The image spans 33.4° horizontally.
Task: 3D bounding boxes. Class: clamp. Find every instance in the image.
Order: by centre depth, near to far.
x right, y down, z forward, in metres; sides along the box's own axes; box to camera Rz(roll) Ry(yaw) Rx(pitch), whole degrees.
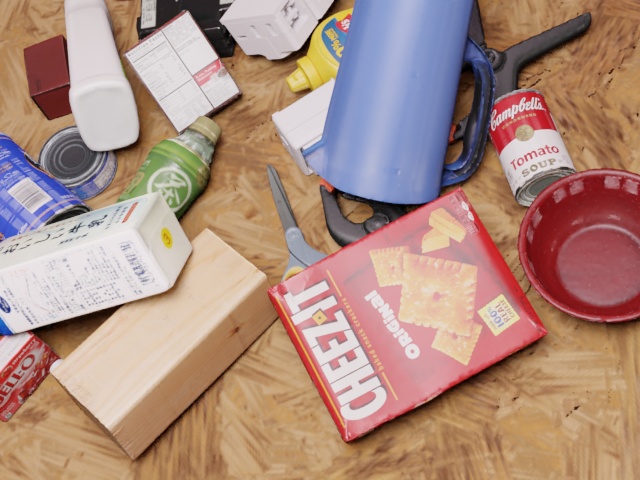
[{"bbox_3d":[0.059,-0.001,1.094,0.172,0.039,0.120,30,70,23],"label":"clamp"},{"bbox_3d":[0.190,-0.193,1.146,0.164,0.036,0.210,20,82,2],"label":"clamp"}]

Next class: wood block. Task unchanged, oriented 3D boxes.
[{"bbox_3d":[-0.147,0.102,1.047,0.090,0.091,0.206,37,70,26],"label":"wood block"}]

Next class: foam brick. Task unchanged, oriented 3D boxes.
[{"bbox_3d":[-0.315,-0.193,1.270,0.053,0.051,0.078,-18,61,5],"label":"foam brick"}]

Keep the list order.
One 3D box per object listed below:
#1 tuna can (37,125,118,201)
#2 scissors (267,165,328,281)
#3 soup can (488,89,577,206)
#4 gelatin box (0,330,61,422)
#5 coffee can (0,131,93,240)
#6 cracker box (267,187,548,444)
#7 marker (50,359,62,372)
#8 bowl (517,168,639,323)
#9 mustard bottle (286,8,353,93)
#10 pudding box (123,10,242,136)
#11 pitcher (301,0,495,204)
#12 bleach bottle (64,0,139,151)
[{"bbox_3d":[-0.277,-0.088,1.218,0.086,0.033,0.086,-5,63,10],"label":"tuna can"},{"bbox_3d":[-0.007,0.001,1.120,0.096,0.016,0.202,-7,63,8],"label":"scissors"},{"bbox_3d":[0.214,-0.093,1.087,0.068,0.068,0.102,-18,62,3],"label":"soup can"},{"bbox_3d":[-0.315,0.136,1.091,0.030,0.073,0.089,33,75,24],"label":"gelatin box"},{"bbox_3d":[-0.328,-0.037,1.153,0.140,0.103,0.102,39,77,18],"label":"coffee can"},{"bbox_3d":[0.080,0.071,1.010,0.213,0.072,0.164,-28,78,-3],"label":"cracker box"},{"bbox_3d":[-0.232,0.165,1.087,0.121,0.020,0.020,37,77,26],"label":"marker"},{"bbox_3d":[0.273,0.014,1.025,0.162,0.055,0.162,-5,63,10],"label":"bowl"},{"bbox_3d":[0.048,-0.219,1.194,0.191,0.058,0.096,-30,67,-3],"label":"mustard bottle"},{"bbox_3d":[-0.154,-0.187,1.203,0.090,0.039,0.113,-34,97,-1],"label":"pudding box"},{"bbox_3d":[0.089,-0.165,1.049,0.145,0.149,0.243,22,113,26],"label":"pitcher"},{"bbox_3d":[-0.261,-0.220,1.229,0.068,0.102,0.251,-13,50,-7],"label":"bleach bottle"}]
